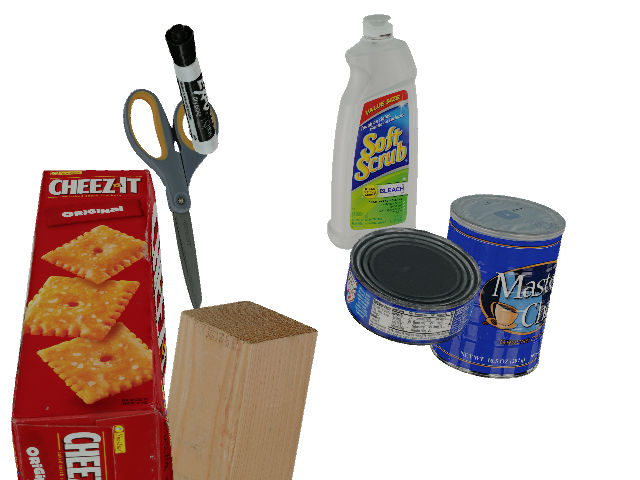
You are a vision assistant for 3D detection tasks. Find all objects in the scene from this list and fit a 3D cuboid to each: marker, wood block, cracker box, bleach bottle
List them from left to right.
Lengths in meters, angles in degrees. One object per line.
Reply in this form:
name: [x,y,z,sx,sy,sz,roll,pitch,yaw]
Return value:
cracker box: [-0.117,0.082,0.581,0.072,0.164,0.214,-2,34,-8]
marker: [-0.089,-0.104,0.744,0.020,0.020,0.121,0,-34,5]
wood block: [-0.079,0.168,0.953,0.090,0.206,0.090,20,17,37]
bleach bottle: [0.055,-0.118,1.164,0.102,0.251,0.068,-6,26,-9]

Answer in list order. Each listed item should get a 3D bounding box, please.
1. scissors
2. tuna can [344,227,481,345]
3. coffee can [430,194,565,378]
scissors: [-0.113,-0.047,0.959,0.096,0.202,0.016,-23,-3,-28]
tuna can: [0.059,0.029,0.694,0.086,0.034,0.086,6,34,-5]
coffee can: [0.160,0.040,0.975,0.103,0.140,0.103,5,21,-2]
